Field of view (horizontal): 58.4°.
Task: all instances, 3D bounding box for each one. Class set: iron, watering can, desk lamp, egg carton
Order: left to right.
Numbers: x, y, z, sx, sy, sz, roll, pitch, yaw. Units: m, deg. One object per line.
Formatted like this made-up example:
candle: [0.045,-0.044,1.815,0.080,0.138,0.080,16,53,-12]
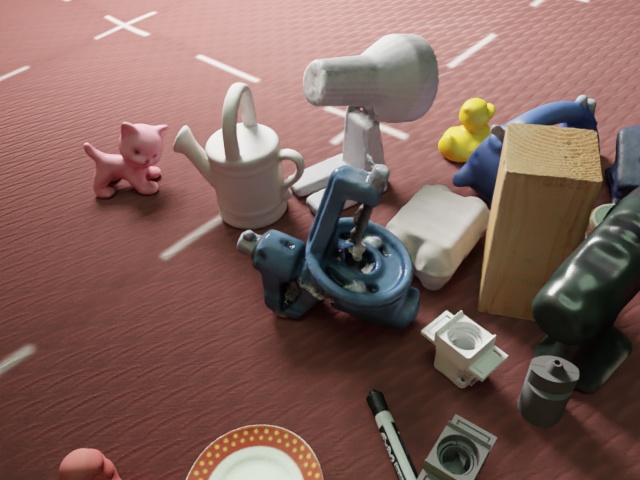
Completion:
watering can: [-0.110,-0.116,0.772,0.173,0.194,0.100,-9,44,-5]
desk lamp: [0.056,-0.166,0.798,0.204,0.214,0.117,-26,48,-21]
egg carton: [0.147,-0.008,0.730,0.107,0.069,0.150,24,50,27]
iron: [0.315,-0.135,0.798,0.259,0.142,0.118,-25,47,-21]

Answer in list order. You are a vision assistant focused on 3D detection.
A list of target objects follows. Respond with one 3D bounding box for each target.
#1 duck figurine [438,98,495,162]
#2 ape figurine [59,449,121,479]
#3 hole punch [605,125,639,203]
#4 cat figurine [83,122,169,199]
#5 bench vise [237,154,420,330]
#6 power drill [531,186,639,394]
duck figurine: [0.232,-0.176,0.888,0.105,0.086,0.077,-27,48,-22]
ape figurine: [-0.198,0.216,0.503,0.076,0.092,0.077,-19,45,-15]
hole punch: [0.458,-0.095,0.782,0.108,0.091,0.101,6,45,11]
cat figurine: [-0.286,-0.130,0.855,0.128,0.118,0.067,-6,43,-2]
bench vise: [0.005,0.010,0.611,0.207,0.220,0.121,-2,43,2]
power drill: [0.285,0.046,0.561,0.230,0.209,0.075,-33,50,-27]
